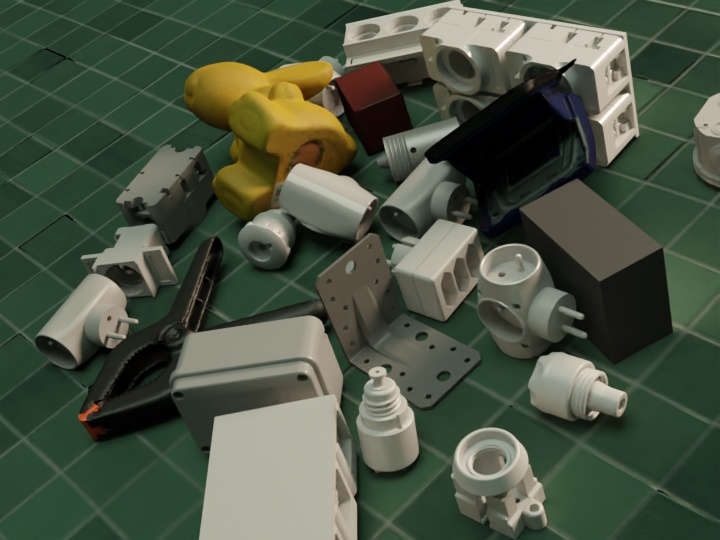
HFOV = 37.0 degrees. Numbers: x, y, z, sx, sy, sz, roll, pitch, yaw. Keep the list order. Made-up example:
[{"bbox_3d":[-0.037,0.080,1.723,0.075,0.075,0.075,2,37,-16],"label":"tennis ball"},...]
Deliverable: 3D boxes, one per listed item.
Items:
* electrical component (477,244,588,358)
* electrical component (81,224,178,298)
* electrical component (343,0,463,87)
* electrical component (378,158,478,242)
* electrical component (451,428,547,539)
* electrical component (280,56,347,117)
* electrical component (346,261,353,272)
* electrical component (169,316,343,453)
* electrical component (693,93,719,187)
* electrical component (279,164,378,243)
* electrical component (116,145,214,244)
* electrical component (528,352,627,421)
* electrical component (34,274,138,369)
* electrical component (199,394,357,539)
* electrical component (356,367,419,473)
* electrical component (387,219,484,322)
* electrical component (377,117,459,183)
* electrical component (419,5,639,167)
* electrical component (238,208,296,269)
[{"bbox_3d":[0.129,0.029,0.776,0.079,0.077,0.044,22,54,38],"label":"electrical component"},{"bbox_3d":[-0.208,-0.009,0.989,0.081,0.042,0.063,-5,40,16],"label":"electrical component"},{"bbox_3d":[0.051,-0.230,1.118,0.121,0.063,0.078,-9,40,13],"label":"electrical component"},{"bbox_3d":[0.069,-0.059,0.929,0.079,0.043,0.077,17,52,36],"label":"electrical component"},{"bbox_3d":[0.086,0.134,0.689,0.066,0.055,0.048,19,53,38],"label":"electrical component"},{"bbox_3d":[-0.041,-0.198,1.135,0.077,0.044,0.079,20,54,38],"label":"electrical component"},{"bbox_3d":[0.000,0.000,0.897,0.035,0.035,0.061,-8,38,14],"label":"electrical component"},{"bbox_3d":[-0.075,0.086,0.795,0.113,0.078,0.057,-9,38,13],"label":"electrical component"},{"bbox_3d":[0.312,-0.106,0.875,0.080,0.051,0.080,-12,40,10],"label":"electrical component"},{"bbox_3d":[-0.022,-0.063,0.965,0.077,0.044,0.079,25,20,12],"label":"electrical component"},{"bbox_3d":[-0.183,-0.071,1.039,0.050,0.055,0.089,6,46,29],"label":"electrical component"},{"bbox_3d":[0.150,0.082,0.732,0.062,0.043,0.043,17,52,35],"label":"electrical component"},{"bbox_3d":[-0.228,0.047,0.932,0.079,0.043,0.077,7,47,29],"label":"electrical component"},{"bbox_3d":[-0.051,0.165,0.707,0.089,0.061,0.150,-12,40,10],"label":"electrical component"},{"bbox_3d":[0.017,0.103,0.743,0.040,0.078,0.040,-7,28,4],"label":"electrical component"},{"bbox_3d":[0.051,-0.005,0.871,0.077,0.047,0.065,18,52,37],"label":"electrical component"},{"bbox_3d":[0.055,-0.109,0.992,0.081,0.043,0.043,-15,39,6],"label":"electrical component"},{"bbox_3d":[0.148,-0.165,0.969,0.186,0.105,0.060,21,54,39],"label":"electrical component"},{"bbox_3d":[-0.077,-0.034,0.963,0.048,0.048,0.062,2,37,25],"label":"electrical component"}]
